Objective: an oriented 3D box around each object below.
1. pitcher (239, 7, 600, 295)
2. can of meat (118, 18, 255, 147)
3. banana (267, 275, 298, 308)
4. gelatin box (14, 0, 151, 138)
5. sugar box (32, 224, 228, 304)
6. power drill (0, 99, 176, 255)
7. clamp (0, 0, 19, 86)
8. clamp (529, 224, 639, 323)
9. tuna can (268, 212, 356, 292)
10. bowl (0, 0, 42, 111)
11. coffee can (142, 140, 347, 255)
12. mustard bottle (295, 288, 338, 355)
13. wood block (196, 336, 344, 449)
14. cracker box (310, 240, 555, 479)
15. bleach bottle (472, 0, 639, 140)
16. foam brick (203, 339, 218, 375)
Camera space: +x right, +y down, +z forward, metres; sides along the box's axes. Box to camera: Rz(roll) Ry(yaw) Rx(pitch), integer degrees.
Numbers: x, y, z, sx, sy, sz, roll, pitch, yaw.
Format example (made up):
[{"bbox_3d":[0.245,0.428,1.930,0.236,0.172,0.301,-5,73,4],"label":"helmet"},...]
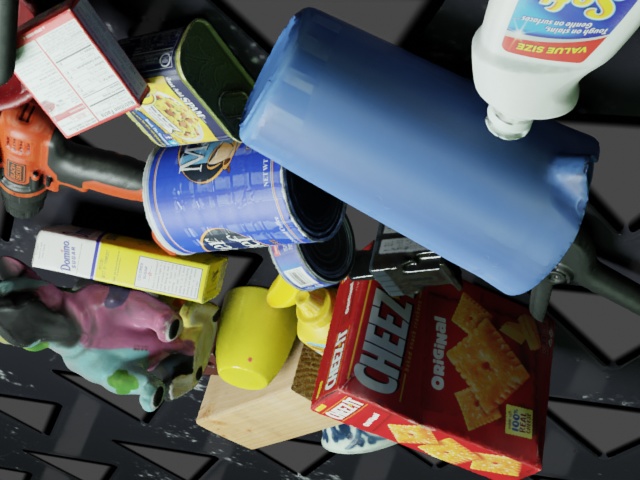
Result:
[{"bbox_3d":[0.065,-0.064,0.783,0.242,0.145,0.149,26,112,-11],"label":"pitcher"},{"bbox_3d":[-0.109,-0.118,0.834,0.084,0.057,0.102,-4,144,32],"label":"can of meat"},{"bbox_3d":[-0.033,0.018,1.047,0.070,0.037,0.198,21,152,20],"label":"banana"},{"bbox_3d":[-0.179,-0.125,0.779,0.073,0.030,0.089,-20,122,26],"label":"gelatin box"},{"bbox_3d":[-0.188,0.021,1.074,0.176,0.048,0.093,14,-175,5],"label":"sugar box"},{"bbox_3d":[-0.211,-0.047,0.996,0.187,0.057,0.185,18,153,-7],"label":"power drill"},{"bbox_3d":[-0.226,-0.215,0.687,0.164,0.036,0.210,36,122,-18],"label":"clamp"},{"bbox_3d":[0.221,0.022,0.933,0.120,0.039,0.171,-6,143,28],"label":"clamp"},{"bbox_3d":[-0.006,0.001,0.955,0.034,0.086,0.086,-16,138,39],"label":"tuna can"},{"bbox_3d":[-0.278,-0.169,0.810,0.162,0.055,0.162,0,144,0],"label":"bowl"},{"bbox_3d":[-0.062,-0.043,0.890,0.141,0.102,0.102,-5,144,30],"label":"coffee can"},{"bbox_3d":[0.032,0.096,1.097,0.096,0.058,0.191,-5,152,33],"label":"mustard bottle"},{"bbox_3d":[-0.046,0.175,1.253,0.090,0.090,0.207,31,146,-24],"label":"wood block"},{"bbox_3d":[0.114,0.116,1.013,0.213,0.164,0.072,24,147,-14],"label":"cracker box"},{"bbox_3d":[0.156,-0.151,0.613,0.102,0.068,0.251,17,140,0],"label":"bleach bottle"},{"bbox_3d":[-0.140,0.123,1.248,0.078,0.051,0.053,-2,145,27],"label":"foam brick"}]
